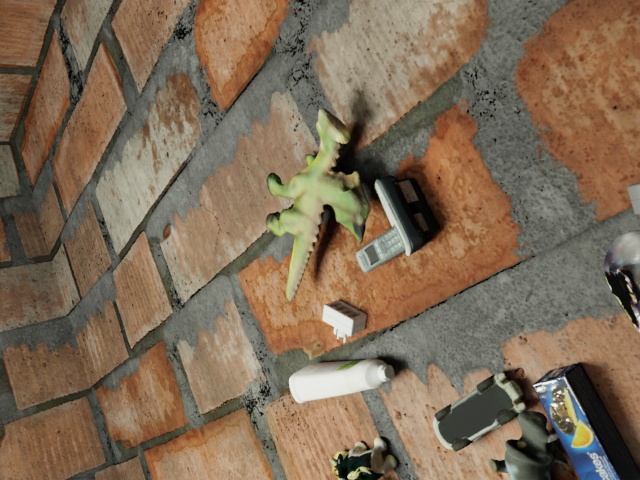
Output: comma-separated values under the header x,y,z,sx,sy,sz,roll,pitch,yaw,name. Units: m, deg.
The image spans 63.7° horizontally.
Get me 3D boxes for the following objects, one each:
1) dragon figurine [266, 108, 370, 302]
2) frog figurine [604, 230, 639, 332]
x,y,z,sx,sy,sz,roll,pitch,yaw,name
0.003,-0.052,1.024,0.123,0.407,0.243,-7,11,-34,dragon figurine
0.450,0.035,0.641,0.159,0.136,0.124,-25,10,11,frog figurine
